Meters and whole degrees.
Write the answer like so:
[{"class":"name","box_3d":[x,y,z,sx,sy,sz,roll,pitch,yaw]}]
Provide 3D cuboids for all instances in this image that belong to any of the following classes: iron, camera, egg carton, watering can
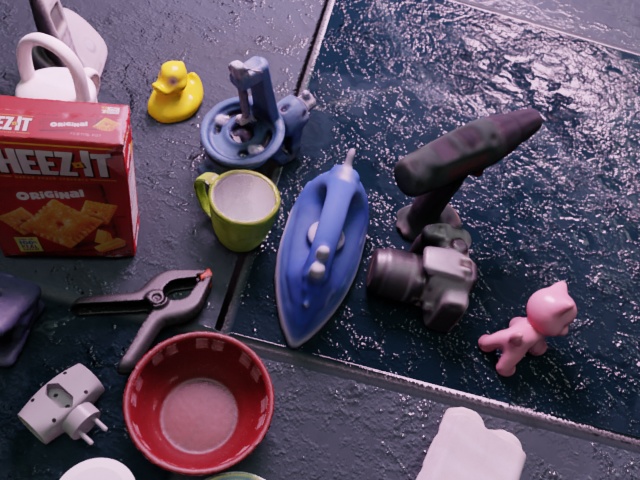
[{"class":"iron","box_3d":[0.007,0.003,0.759,0.118,0.141,0.258,16,52,-2]},{"class":"camera","box_3d":[0.140,0.036,0.794,0.137,0.101,0.143,13,52,-4]},{"class":"egg carton","box_3d":[0.167,0.270,0.648,0.107,0.069,0.150,30,53,9]},{"class":"watering can","box_3d":[-0.354,-0.182,0.770,0.101,0.194,0.173,6,53,-9]}]

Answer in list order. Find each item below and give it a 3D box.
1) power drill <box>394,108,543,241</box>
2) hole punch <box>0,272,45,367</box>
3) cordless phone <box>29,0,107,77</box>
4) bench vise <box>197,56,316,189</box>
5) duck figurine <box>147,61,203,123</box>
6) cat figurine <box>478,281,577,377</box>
[{"class":"power drill","box_3d":[0.197,-0.090,0.835,0.230,0.208,0.075,-21,61,-27]},{"class":"hole punch","box_3d":[-0.379,0.074,0.639,0.108,0.091,0.101,14,52,-4]},{"class":"cordless phone","box_3d":[-0.389,-0.326,0.873,0.094,0.185,0.147,6,53,-10]},{"class":"bench vise","box_3d":[-0.091,-0.190,0.827,0.121,0.220,0.208,28,52,7]},{"class":"duck figurine","box_3d":[-0.231,-0.249,0.920,0.077,0.086,0.105,34,53,11]},{"class":"cat figurine","box_3d":[0.290,0.112,0.766,0.128,0.118,0.067,-25,63,-29]}]
